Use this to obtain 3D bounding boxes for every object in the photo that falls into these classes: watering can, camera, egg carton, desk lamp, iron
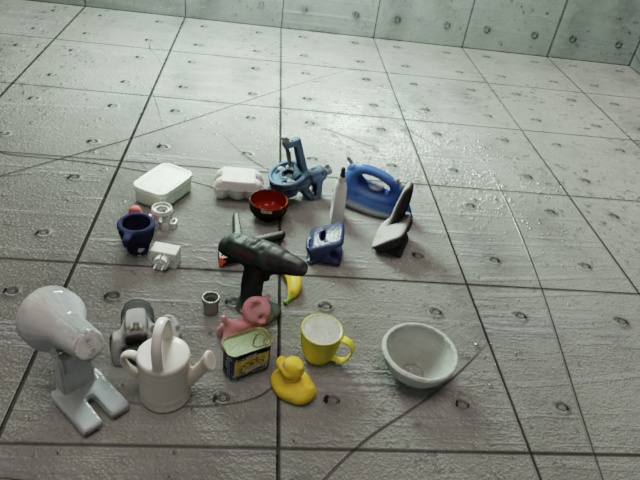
[{"bbox_3d":[-0.287,0.227,1.084,0.173,0.194,0.100,-6,39,-19],"label":"watering can"},{"bbox_3d":[-0.367,0.181,1.207,0.143,0.101,0.136,-4,39,-17],"label":"camera"},{"bbox_3d":[-0.243,-0.169,1.718,0.150,0.069,0.107,3,37,-8],"label":"egg carton"},{"bbox_3d":[-0.451,0.211,1.056,0.202,0.213,0.118,32,43,28],"label":"desk lamp"},{"bbox_3d":[0.175,-0.157,1.730,0.257,0.141,0.119,21,39,16],"label":"iron"}]

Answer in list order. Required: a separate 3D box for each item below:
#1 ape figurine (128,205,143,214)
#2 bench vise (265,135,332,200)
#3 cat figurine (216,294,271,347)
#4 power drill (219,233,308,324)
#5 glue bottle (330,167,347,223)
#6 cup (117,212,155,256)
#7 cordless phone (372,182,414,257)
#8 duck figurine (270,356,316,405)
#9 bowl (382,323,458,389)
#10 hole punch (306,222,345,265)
[{"bbox_3d":[-0.478,-0.051,1.496,0.078,0.092,0.076,-8,40,-21],"label":"ape figurine"},{"bbox_3d":[-0.066,-0.223,1.701,0.208,0.220,0.121,-26,49,-37],"label":"bench vise"},{"bbox_3d":[-0.160,0.169,1.252,0.128,0.118,0.067,-13,42,-26],"label":"cat figurine"},{"bbox_3d":[-0.130,0.085,1.292,0.229,0.208,0.076,27,41,22],"label":"power drill"},{"bbox_3d":[0.056,-0.135,1.650,0.037,0.173,0.078,2,37,-8],"label":"glue bottle"},{"bbox_3d":[-0.461,0.000,1.430,0.091,0.095,0.118,9,37,1],"label":"cup"},{"bbox_3d":[0.210,-0.061,1.574,0.094,0.185,0.148,15,37,8],"label":"cordless phone"},{"bbox_3d":[-0.051,0.276,1.159,0.104,0.086,0.078,31,42,26],"label":"duck figurine"},{"bbox_3d":[0.210,0.263,1.241,0.167,0.075,0.167,6,37,-4],"label":"bowl"},{"bbox_3d":[0.014,0.005,1.525,0.101,0.091,0.108,7,37,-3],"label":"hole punch"}]
